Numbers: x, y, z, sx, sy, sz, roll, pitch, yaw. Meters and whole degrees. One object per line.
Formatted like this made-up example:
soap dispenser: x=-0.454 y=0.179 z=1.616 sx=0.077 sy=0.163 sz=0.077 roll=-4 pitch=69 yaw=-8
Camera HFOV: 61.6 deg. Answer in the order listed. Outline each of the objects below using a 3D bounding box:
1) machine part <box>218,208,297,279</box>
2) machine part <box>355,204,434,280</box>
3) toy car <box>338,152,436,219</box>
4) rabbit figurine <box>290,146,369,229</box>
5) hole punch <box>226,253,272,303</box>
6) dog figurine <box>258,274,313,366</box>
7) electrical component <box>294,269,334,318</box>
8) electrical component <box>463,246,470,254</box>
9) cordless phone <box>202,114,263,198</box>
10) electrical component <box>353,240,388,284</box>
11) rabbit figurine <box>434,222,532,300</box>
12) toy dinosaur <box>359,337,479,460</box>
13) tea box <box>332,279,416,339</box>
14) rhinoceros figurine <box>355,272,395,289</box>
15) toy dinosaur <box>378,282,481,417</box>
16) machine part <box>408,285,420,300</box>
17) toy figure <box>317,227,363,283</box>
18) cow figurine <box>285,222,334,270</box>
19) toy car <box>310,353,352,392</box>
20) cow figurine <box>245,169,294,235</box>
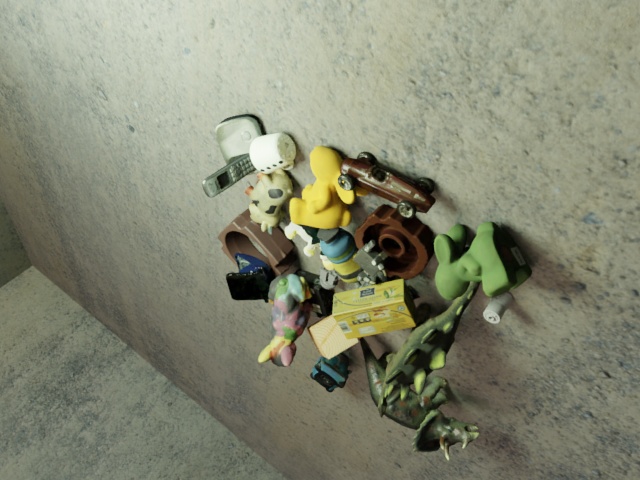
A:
machine part: x=-0.175 y=0.020 z=1.504 sx=0.201 sy=0.087 sz=0.201 roll=47 pitch=146 yaw=-6
machine part: x=0.164 y=0.005 z=1.167 sx=0.180 sy=0.056 sz=0.179 roll=26 pitch=141 yaw=23
toy car: x=0.129 y=-0.112 z=1.050 sx=0.202 sy=0.089 sz=0.053 roll=28 pitch=145 yaw=25
rabbit figurine: x=0.016 y=-0.113 z=1.151 sx=0.163 sy=0.122 sz=0.173 roll=17 pitch=118 yaw=29
hole punch: x=-0.186 y=0.100 z=1.465 sx=0.116 sy=0.092 sz=0.142 roll=1 pitch=131 yaw=6
dog figurine: x=-0.094 y=0.221 z=1.403 sx=0.109 sy=0.219 sz=0.191 roll=4 pitch=134 yaw=14
electrical component: x=-0.017 y=0.155 z=1.506 sx=0.115 sy=0.058 sz=0.134 roll=18 pitch=137 yaw=36
electrical component: x=0.271 y=0.030 z=1.113 sx=0.063 sy=0.021 sz=0.094 roll=40 pitch=146 yaw=7
cordless phone: x=-0.213 y=-0.193 z=1.234 sx=0.089 sy=0.184 sz=0.146 roll=20 pitch=139 yaw=38
electrical component: x=0.111 y=0.052 z=1.179 sx=0.078 sy=0.045 sz=0.102 roll=43 pitch=144 yaw=-2
rabbit figurine: x=0.280 y=0.050 z=1.020 sx=0.170 sy=0.121 sz=0.159 roll=-36 pitch=82 yaw=41
toy dinosaur: x=0.217 y=0.416 z=1.422 sx=0.405 sy=0.192 sz=0.131 roll=30 pitch=141 yaw=18
tea box: x=0.123 y=0.157 z=1.213 sx=0.170 sy=0.068 sz=0.098 roll=-14 pitch=130 yaw=18
rhinoceros figurine: x=0.111 y=0.135 z=1.315 sx=0.073 sy=0.112 sz=0.190 roll=22 pitch=135 yaw=-16
toy dinosaur: x=0.242 y=0.235 z=1.205 sx=0.105 sy=0.198 sz=0.471 roll=29 pitch=111 yaw=4
machine part: x=0.187 y=0.164 z=1.303 sx=0.138 sy=0.084 sz=0.039 roll=-63 pitch=37 yaw=44
toy figure: x=0.052 y=0.030 z=1.252 sx=0.180 sy=0.089 sz=0.082 roll=44 pitch=-162 yaw=-43
cow figurine: x=-0.001 y=-0.004 z=1.321 sx=0.167 sy=0.068 sz=0.098 roll=43 pitch=140 yaw=1
toy car: x=0.041 y=0.397 z=1.658 sx=0.109 sy=0.103 sz=0.161 roll=37 pitch=149 yaw=7
cow figurine: x=-0.121 y=-0.096 z=1.334 sx=0.127 sy=0.085 sz=0.195 roll=51 pitch=146 yaw=2
